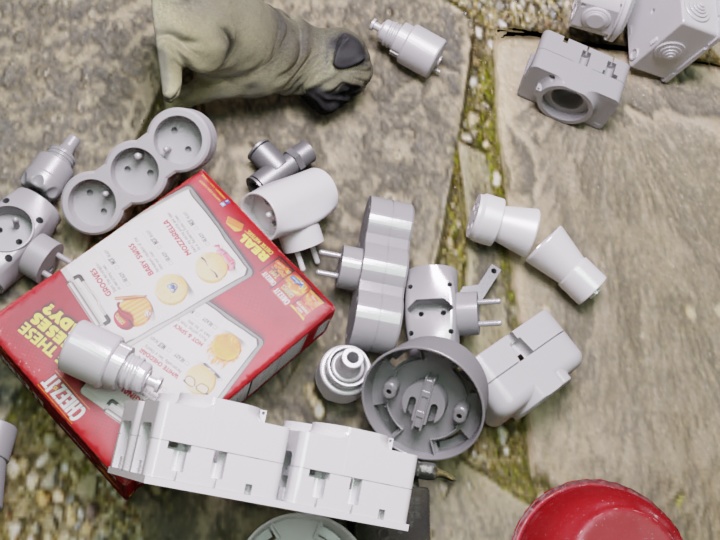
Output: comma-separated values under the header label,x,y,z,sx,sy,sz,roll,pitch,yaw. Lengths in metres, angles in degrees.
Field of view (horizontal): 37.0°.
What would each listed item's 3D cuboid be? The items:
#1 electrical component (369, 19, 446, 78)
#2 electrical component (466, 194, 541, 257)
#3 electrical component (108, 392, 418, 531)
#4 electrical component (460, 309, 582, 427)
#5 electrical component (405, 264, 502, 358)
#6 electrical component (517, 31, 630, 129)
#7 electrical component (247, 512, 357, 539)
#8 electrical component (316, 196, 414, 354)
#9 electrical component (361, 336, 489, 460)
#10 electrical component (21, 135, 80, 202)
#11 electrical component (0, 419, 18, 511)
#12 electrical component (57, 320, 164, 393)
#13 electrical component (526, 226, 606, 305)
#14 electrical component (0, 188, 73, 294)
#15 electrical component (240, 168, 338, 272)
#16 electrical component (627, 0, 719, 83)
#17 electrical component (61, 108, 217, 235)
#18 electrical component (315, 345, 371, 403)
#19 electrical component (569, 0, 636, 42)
label,x,y,z,sx,sy,sz,roll,pitch,yaw
electrical component,0.045,-0.215,1.020,0.078,0.040,0.040,29,64,3
electrical component,0.127,-0.040,0.956,0.055,0.045,0.045,17,64,-3
electrical component,-0.067,0.130,0.747,0.186,0.105,0.060,16,77,-23
electrical component,0.134,0.085,0.896,0.095,0.053,0.059,-32,76,-22
electrical component,0.079,0.037,0.901,0.079,0.043,0.077,-3,71,9
electrical component,0.203,-0.179,1.031,0.089,0.050,0.055,23,63,-1
electrical component,-0.043,0.228,0.788,0.099,0.064,0.099,5,65,-10
electrical component,0.000,0.000,0.907,0.074,0.052,0.138,11,64,-7
electrical component,0.053,0.100,0.846,0.099,0.064,0.099,3,102,16
electrical component,-0.256,-0.088,0.904,0.035,0.035,0.061,26,62,1
electrical component,-0.278,0.142,0.793,0.044,0.044,0.065,11,60,-7
electrical component,-0.178,0.066,0.768,0.078,0.040,0.040,24,64,1
electrical component,0.185,-0.002,0.954,0.065,0.044,0.044,45,65,4
electrical component,-0.266,-0.015,0.863,0.079,0.044,0.077,30,64,4
electrical component,-0.054,-0.039,0.914,0.077,0.043,0.079,-28,104,-45
electrical component,0.307,-0.248,1.058,0.048,0.100,0.099,13,63,-20
electrical component,-0.179,-0.083,0.897,0.138,0.073,0.052,-35,95,5
electrical component,-0.011,0.080,0.863,0.043,0.062,0.043,5,66,-10
electrical component,0.243,-0.271,1.066,0.051,0.080,0.080,16,64,1
